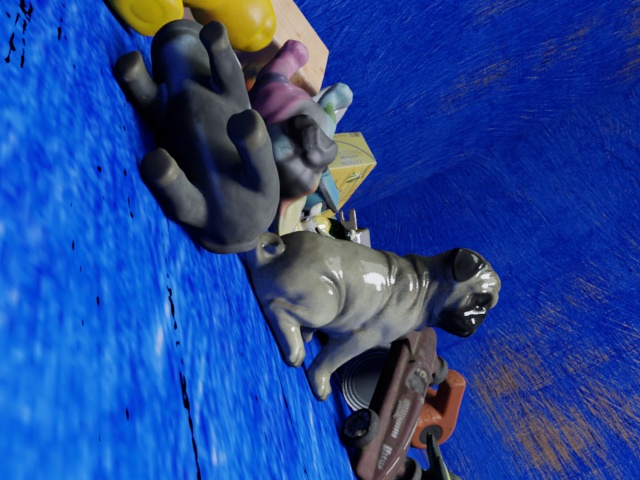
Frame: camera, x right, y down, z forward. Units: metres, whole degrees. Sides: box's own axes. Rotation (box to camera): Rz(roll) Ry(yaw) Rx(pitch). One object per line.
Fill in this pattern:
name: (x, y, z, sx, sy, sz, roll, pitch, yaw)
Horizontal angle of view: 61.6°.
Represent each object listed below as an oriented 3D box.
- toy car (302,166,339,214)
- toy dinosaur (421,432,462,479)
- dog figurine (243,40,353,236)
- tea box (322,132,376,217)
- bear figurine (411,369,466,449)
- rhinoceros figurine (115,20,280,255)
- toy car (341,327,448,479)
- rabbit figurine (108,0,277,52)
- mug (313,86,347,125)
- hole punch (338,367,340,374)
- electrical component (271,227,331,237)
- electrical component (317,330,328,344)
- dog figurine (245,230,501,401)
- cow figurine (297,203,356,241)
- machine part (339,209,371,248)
toy car: (-0.042, -0.101, 0.748, 0.109, 0.103, 0.162, 61, 4, -66)
toy dinosaur: (0.154, 0.342, 0.641, 0.198, 0.105, 0.471, 58, -8, 9)
dog figurine: (-0.055, -0.095, 0.559, 0.108, 0.192, 0.219, 43, 44, -31)
tea box: (0.006, -0.099, 0.889, 0.068, 0.098, 0.169, 66, -32, 18)
bear figurine: (0.142, 0.230, 0.857, 0.196, 0.120, 0.131, -114, -163, -65)
rhinoceros figurine: (-0.071, -0.080, 0.354, 0.190, 0.073, 0.112, 67, 5, 35)
toy car: (0.085, 0.160, 0.549, 0.089, 0.053, 0.202, 55, 37, -18)
rabbit figurine: (-0.110, -0.222, 0.457, 0.163, 0.122, 0.173, 41, 10, 31)
mug: (-0.006, -0.209, 0.925, 0.081, 0.107, 0.109, 52, 1, 0)
hole punch: (0.070, 0.163, 0.736, 0.116, 0.092, 0.142, -104, 173, -55)
electrical component: (-0.016, 0.014, 0.566, 0.102, 0.045, 0.078, 27, 22, -35)
electrical component: (0.026, 0.089, 0.701, 0.047, 0.075, 0.119, 64, 0, -26)
dog figurine: (0.051, 0.030, 0.463, 0.172, 0.191, 0.121, 59, 6, -48)
cow figurine: (-0.001, -0.001, 0.716, 0.167, 0.098, 0.068, 56, 15, -74)
machine part: (0.058, 0.065, 0.962, 0.079, 0.079, 0.243, -95, 178, -82)
